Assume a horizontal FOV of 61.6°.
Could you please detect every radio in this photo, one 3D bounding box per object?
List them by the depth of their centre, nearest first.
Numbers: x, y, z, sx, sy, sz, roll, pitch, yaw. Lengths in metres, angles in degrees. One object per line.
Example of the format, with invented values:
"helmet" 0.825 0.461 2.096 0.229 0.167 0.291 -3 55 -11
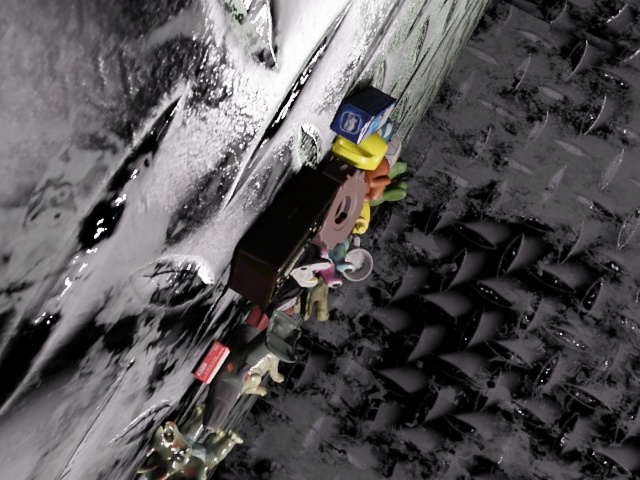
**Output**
"radio" -0.055 -0.005 0.876 0.229 0.073 0.131 -54 172 -41

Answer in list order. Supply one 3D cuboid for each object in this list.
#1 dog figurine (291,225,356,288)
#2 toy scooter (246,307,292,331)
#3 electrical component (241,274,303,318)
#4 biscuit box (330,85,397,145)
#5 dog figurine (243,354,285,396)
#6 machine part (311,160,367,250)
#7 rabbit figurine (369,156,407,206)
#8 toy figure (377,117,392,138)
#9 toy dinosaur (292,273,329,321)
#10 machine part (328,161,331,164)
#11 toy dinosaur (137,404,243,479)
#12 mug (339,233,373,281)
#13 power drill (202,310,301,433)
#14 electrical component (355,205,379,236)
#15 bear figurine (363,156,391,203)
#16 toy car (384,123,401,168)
"dog figurine" -0.003 -0.004 1.237 0.108 0.191 0.219 115 -25 -50
"toy scooter" -0.117 0.171 1.231 0.135 0.075 0.183 -59 171 -12
"electrical component" -0.097 0.126 1.091 0.119 0.048 0.074 -29 157 -31
"biscuit box" 0.083 -0.232 0.984 0.059 0.063 0.203 -62 173 28
"dog figurine" -0.151 0.273 1.333 0.172 0.121 0.190 -27 137 -50
"machine part" 0.031 -0.065 1.057 0.179 0.056 0.179 -46 152 -34
"rabbit figurine" 0.179 -0.174 1.571 0.121 0.159 0.170 -68 175 -57
"toy figure" 0.130 -0.261 1.278 0.154 0.058 0.064 -48 129 -54
"toy dinosaur" -0.017 0.105 1.403 0.472 0.105 0.198 -85 -179 -62
"machine part" 0.032 -0.142 1.126 0.139 0.039 0.084 -51 165 -46
"toy dinosaur" -0.276 0.450 1.113 0.192 0.131 0.404 -43 171 -26
"mug" 0.073 0.036 1.333 0.107 0.081 0.109 -146 -129 -68
"power drill" -0.131 0.238 1.029 0.207 0.086 0.232 -44 -160 33
"electrical component" 0.100 -0.078 1.617 0.134 0.115 0.058 -57 172 -40
"bear figurine" 0.092 -0.133 1.275 0.196 0.120 0.132 -51 173 -45
"toy car" 0.160 -0.236 1.412 0.161 0.103 0.109 -55 173 -24
